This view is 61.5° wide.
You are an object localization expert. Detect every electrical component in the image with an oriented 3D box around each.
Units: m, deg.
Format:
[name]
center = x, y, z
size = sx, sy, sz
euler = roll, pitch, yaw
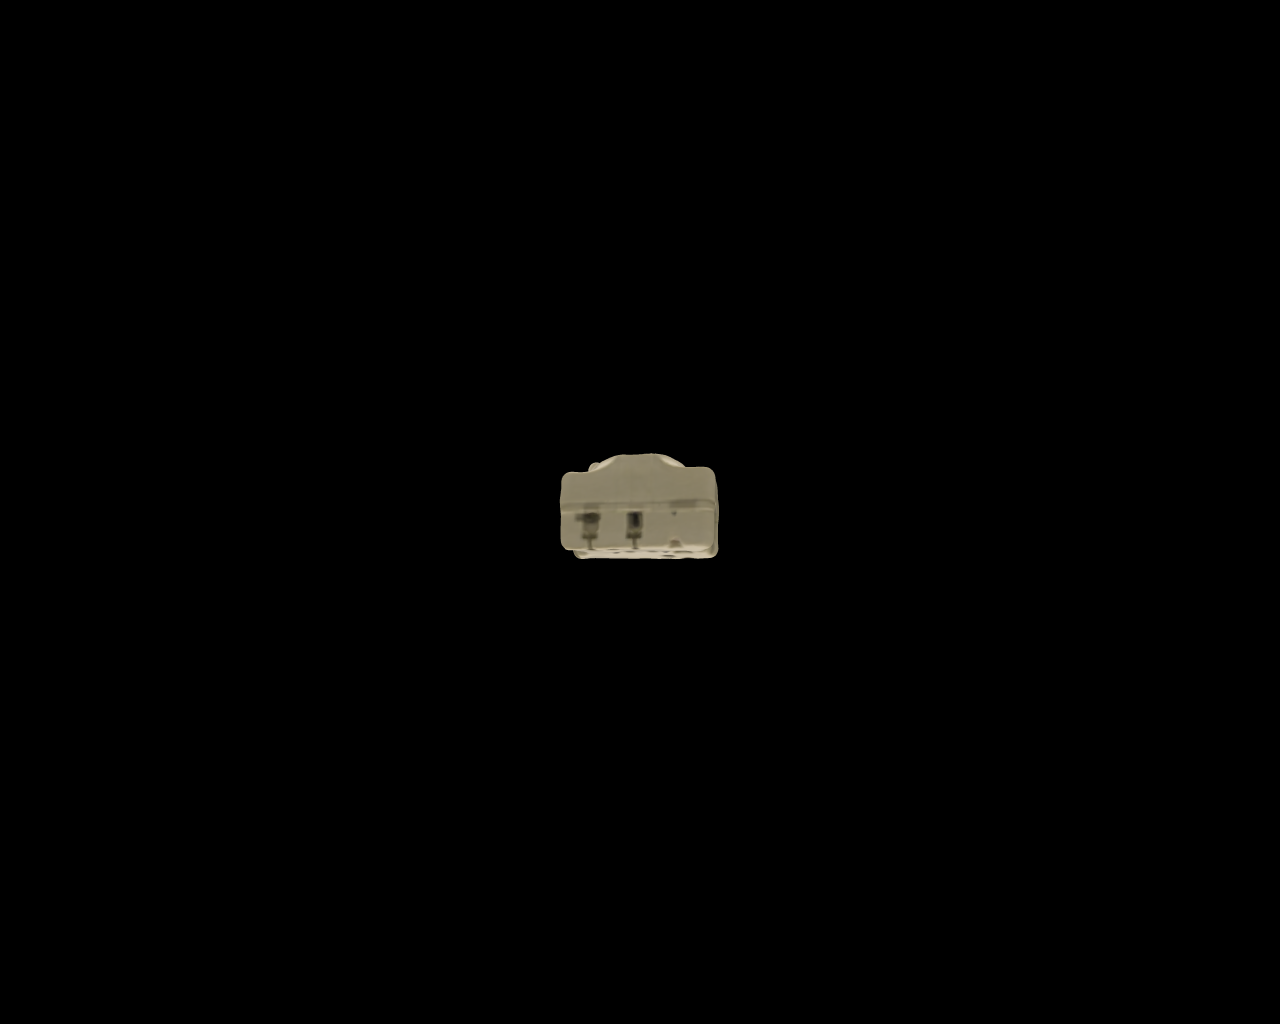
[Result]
[electrical component]
center = 0.001, -0.003, 0.650
size = 0.089, 0.055, 0.050
euler = -1, -11, 7
